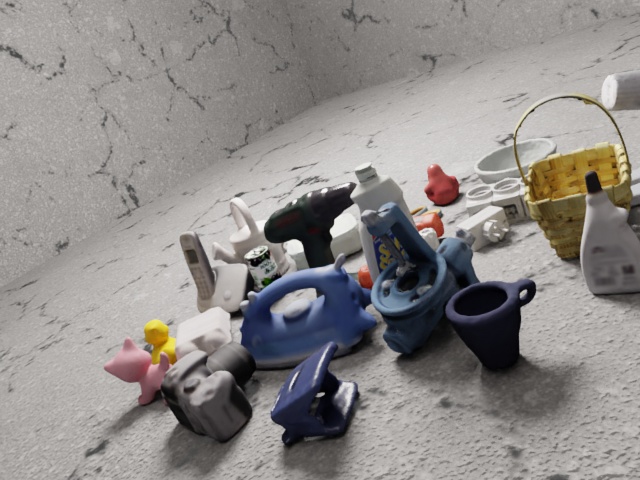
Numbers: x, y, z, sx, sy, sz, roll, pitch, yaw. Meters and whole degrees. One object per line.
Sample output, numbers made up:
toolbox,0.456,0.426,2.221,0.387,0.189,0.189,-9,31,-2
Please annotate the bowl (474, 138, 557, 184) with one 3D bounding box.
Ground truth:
bowl,0.410,-0.144,1.184,0.167,0.075,0.167,-21,20,8

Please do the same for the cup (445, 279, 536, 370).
cup,0.225,0.106,0.719,0.118,0.095,0.091,-26,20,-5

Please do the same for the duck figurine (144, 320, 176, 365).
duck figurine,-0.306,0.196,1.102,0.078,0.086,0.104,-30,21,-17

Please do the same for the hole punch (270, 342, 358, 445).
hole punch,-0.016,0.200,0.757,0.101,0.091,0.109,-15,22,24

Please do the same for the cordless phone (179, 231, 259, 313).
cordless phone,-0.220,0.063,1.198,0.147,0.185,0.094,-10,24,34

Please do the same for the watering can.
watering can,-0.157,-0.001,1.278,0.100,0.194,0.173,-2,29,45

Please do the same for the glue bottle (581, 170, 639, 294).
glue bottle,0.369,-0.010,0.740,0.077,0.173,0.037,-7,26,38

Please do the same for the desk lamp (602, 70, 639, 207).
desk lamp,0.555,-0.189,0.930,0.203,0.214,0.118,-21,20,8

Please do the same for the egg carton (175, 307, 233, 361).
egg carton,-0.209,0.184,1.047,0.107,0.069,0.150,-25,20,-4

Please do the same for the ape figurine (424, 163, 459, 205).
ape figurine,0.267,-0.129,1.282,0.077,0.092,0.076,-17,21,17

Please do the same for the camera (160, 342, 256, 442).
camera,-0.158,0.213,0.870,0.142,0.101,0.137,-1,30,48

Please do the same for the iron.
iron,-0.042,0.117,0.925,0.258,0.142,0.118,-19,20,13

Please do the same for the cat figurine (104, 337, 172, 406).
cat figurine,-0.301,0.221,0.985,0.127,0.118,0.067,-13,23,28

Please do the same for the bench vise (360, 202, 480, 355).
bench vise,0.137,0.027,0.836,0.121,0.220,0.208,-7,25,38

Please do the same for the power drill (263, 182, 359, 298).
power drill,0.010,0.004,1.057,0.228,0.209,0.076,-9,25,35
